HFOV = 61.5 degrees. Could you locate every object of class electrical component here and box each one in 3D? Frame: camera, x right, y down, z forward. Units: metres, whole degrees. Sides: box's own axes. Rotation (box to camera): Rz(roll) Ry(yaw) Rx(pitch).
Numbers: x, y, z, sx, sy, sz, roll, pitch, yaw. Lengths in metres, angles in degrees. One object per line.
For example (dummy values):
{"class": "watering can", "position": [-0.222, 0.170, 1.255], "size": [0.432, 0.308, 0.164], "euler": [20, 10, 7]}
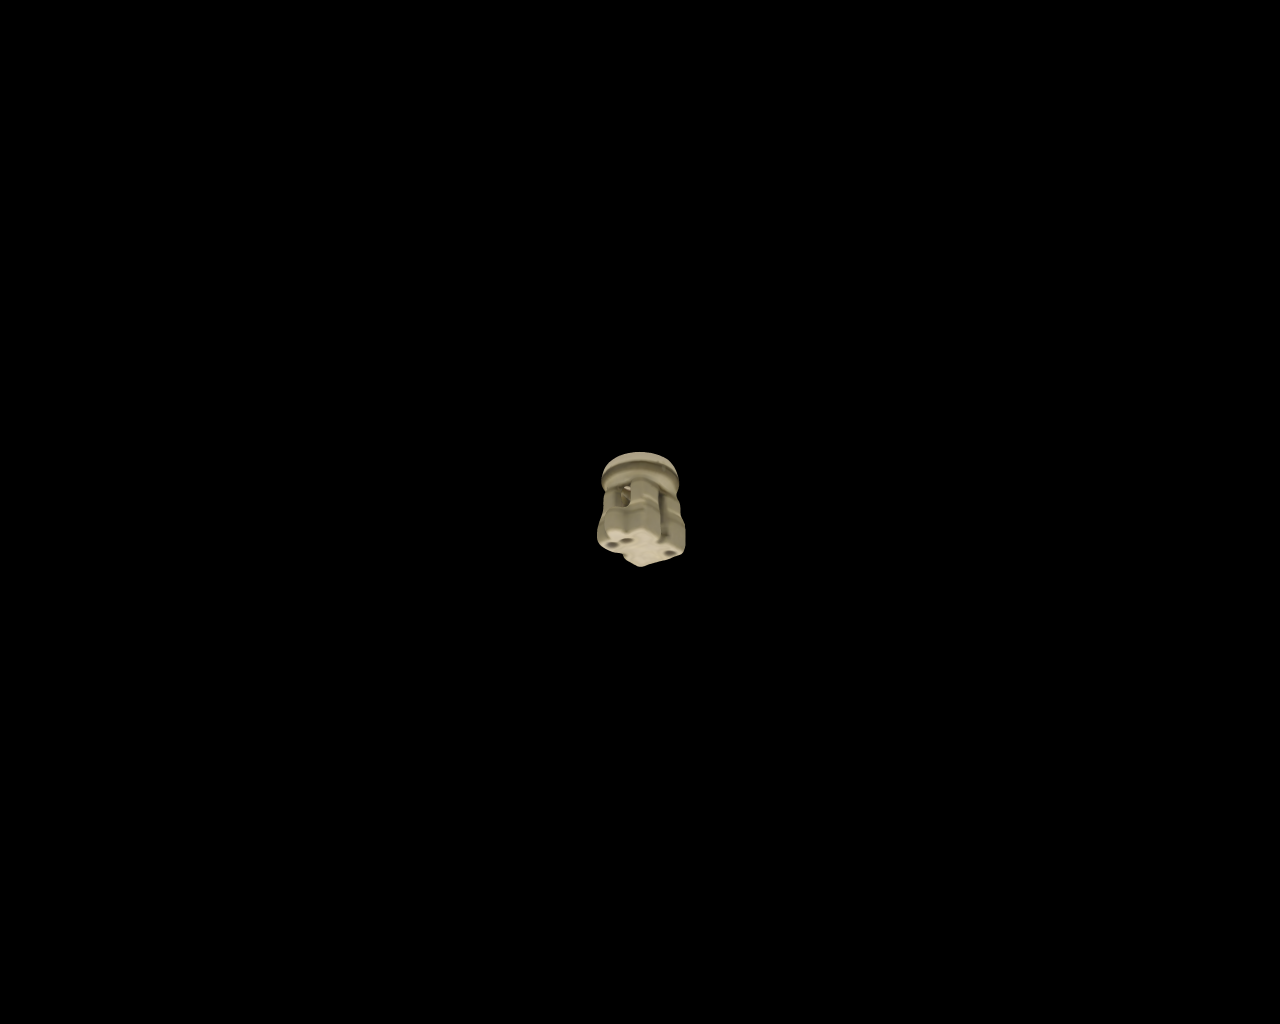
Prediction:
{"class": "electrical component", "position": [0.001, -0.003, 0.650], "size": [0.048, 0.055, 0.066], "euler": [-19, -34, 31]}
